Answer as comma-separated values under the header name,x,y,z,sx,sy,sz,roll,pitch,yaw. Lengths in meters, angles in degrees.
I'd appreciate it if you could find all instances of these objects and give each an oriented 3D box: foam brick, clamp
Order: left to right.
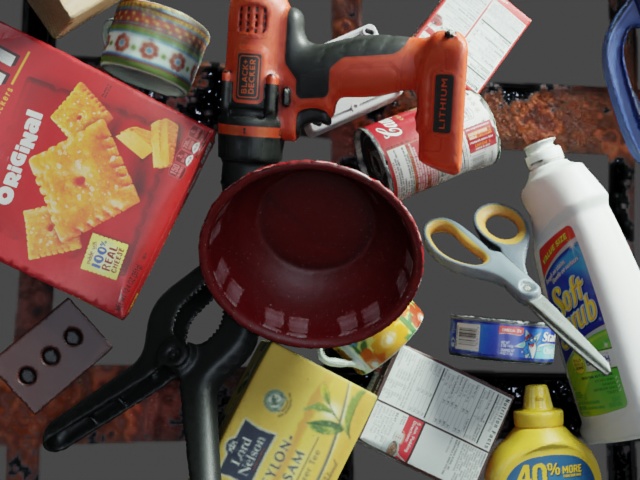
name,x,y,z,sx,sy,sz,roll,pitch,yaw
foam brick,-0.204,0.088,0.815,0.078,0.051,0.053,-42,94,-11
clamp,-0.115,0.097,0.820,0.165,0.036,0.210,9,65,26

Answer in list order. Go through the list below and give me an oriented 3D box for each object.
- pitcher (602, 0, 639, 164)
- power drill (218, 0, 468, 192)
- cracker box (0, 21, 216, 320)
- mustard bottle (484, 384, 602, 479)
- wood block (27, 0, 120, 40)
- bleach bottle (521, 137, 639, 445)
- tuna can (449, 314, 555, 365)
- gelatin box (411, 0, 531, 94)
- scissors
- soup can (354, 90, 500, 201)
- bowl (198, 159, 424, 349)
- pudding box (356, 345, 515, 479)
name,x,y,z,sx,sy,sz,roll,pitch,yaw
pitcher,0.324,-0.180,0.901,0.148,0.145,0.243,-16,85,-44
power drill,0.015,-0.093,0.804,0.188,0.057,0.184,5,100,7
cracker box,-0.209,-0.057,0.814,0.213,0.072,0.164,27,81,-7
mustard bottle,0.184,0.215,0.876,0.096,0.058,0.191,-3,86,-8
wood block,-0.137,-0.250,0.816,0.206,0.091,0.090,-37,103,-18
bleach bottle,0.222,0.039,0.886,0.068,0.103,0.251,-16,83,-25
tuna can,0.147,0.080,0.865,0.086,0.086,0.034,5,87,-10
gelatin box,0.124,-0.173,0.908,0.073,0.030,0.089,38,80,-7
scissors,0.171,0.028,0.851,0.096,0.016,0.202,-36,52,-29
soup can,0.088,-0.076,0.874,0.102,0.068,0.068,-21,90,-12
bowl,-0.005,0.001,0.780,0.162,0.055,0.162,3,123,4
pudding box,0.090,0.145,0.874,0.113,0.039,0.090,27,81,-10
